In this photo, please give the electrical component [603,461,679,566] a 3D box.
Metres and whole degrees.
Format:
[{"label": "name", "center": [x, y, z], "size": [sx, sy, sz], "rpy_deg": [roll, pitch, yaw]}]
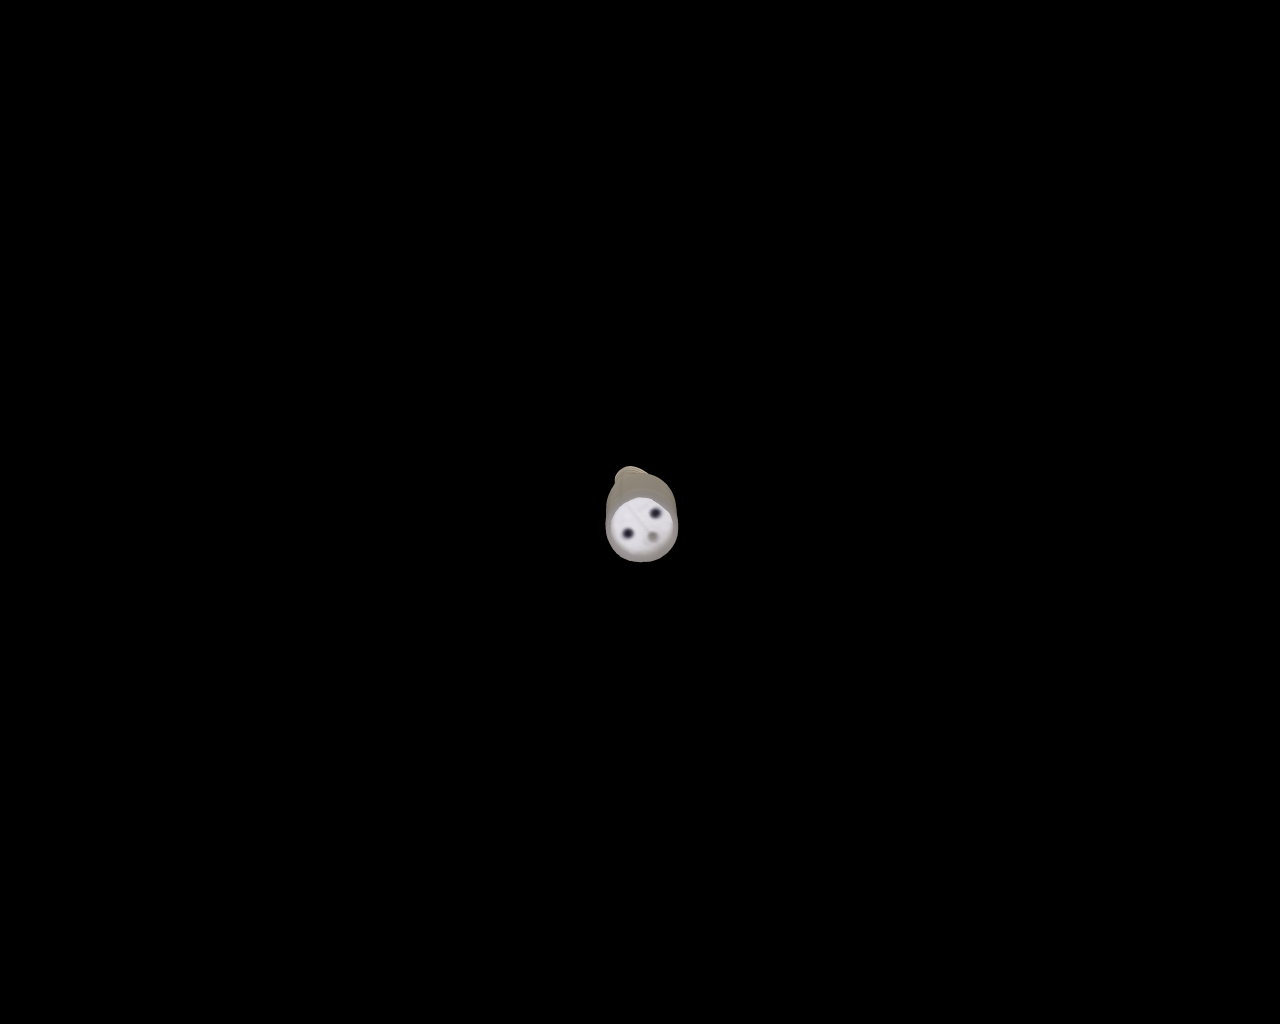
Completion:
[{"label": "electrical component", "center": [0.001, -0.003, 0.650], "size": [0.043, 0.043, 0.081], "rpy_deg": [0, 20, 0]}]
